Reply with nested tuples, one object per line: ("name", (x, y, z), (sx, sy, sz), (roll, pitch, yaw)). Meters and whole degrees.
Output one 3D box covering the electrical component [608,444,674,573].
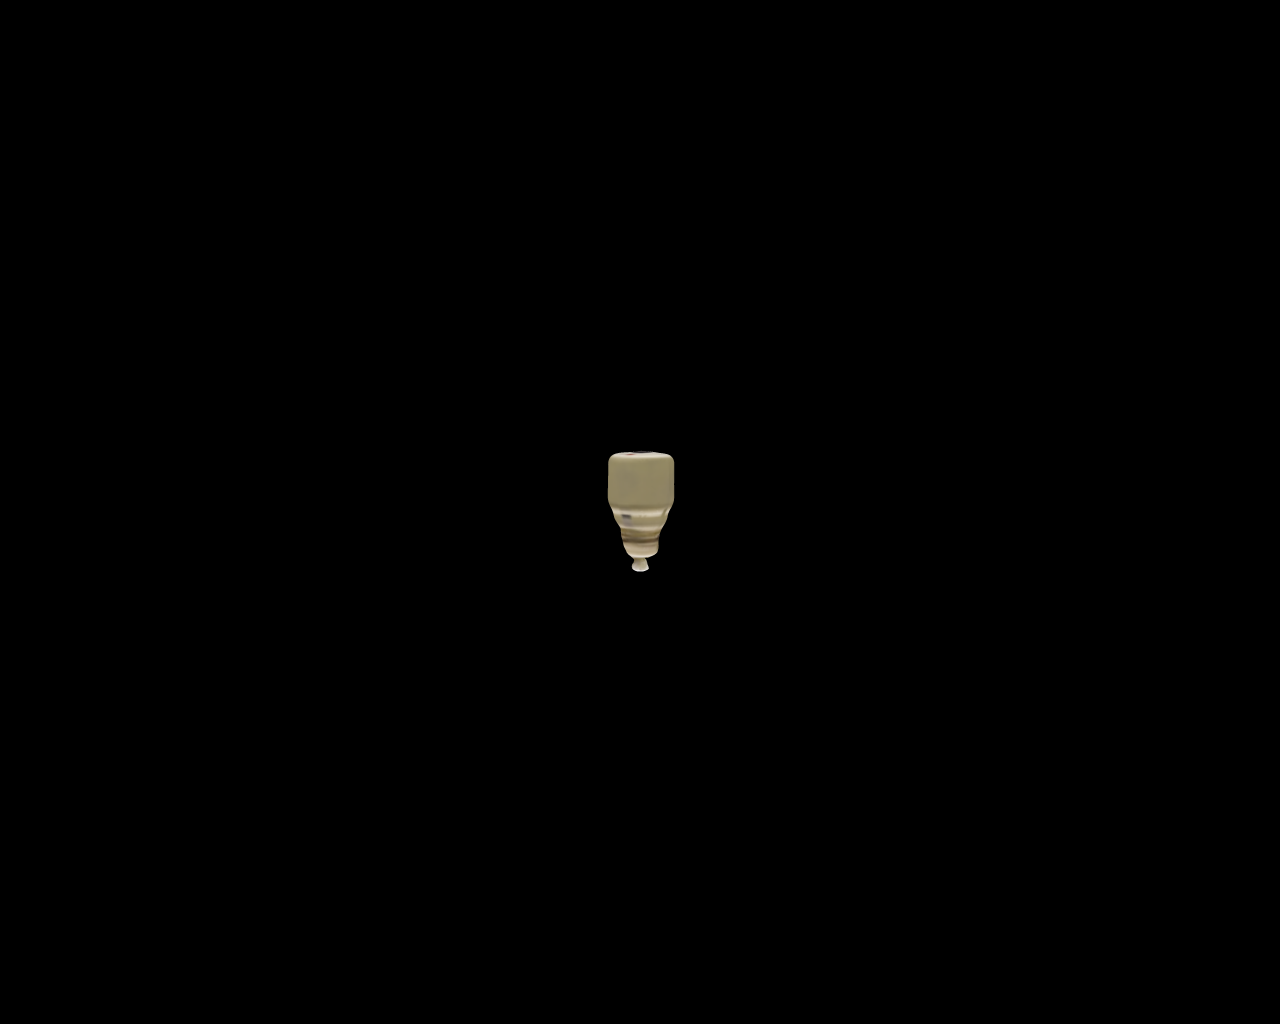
("electrical component", (0.001, -0.003, 0.650), (0.040, 0.078, 0.040), (0, 8, 0))
